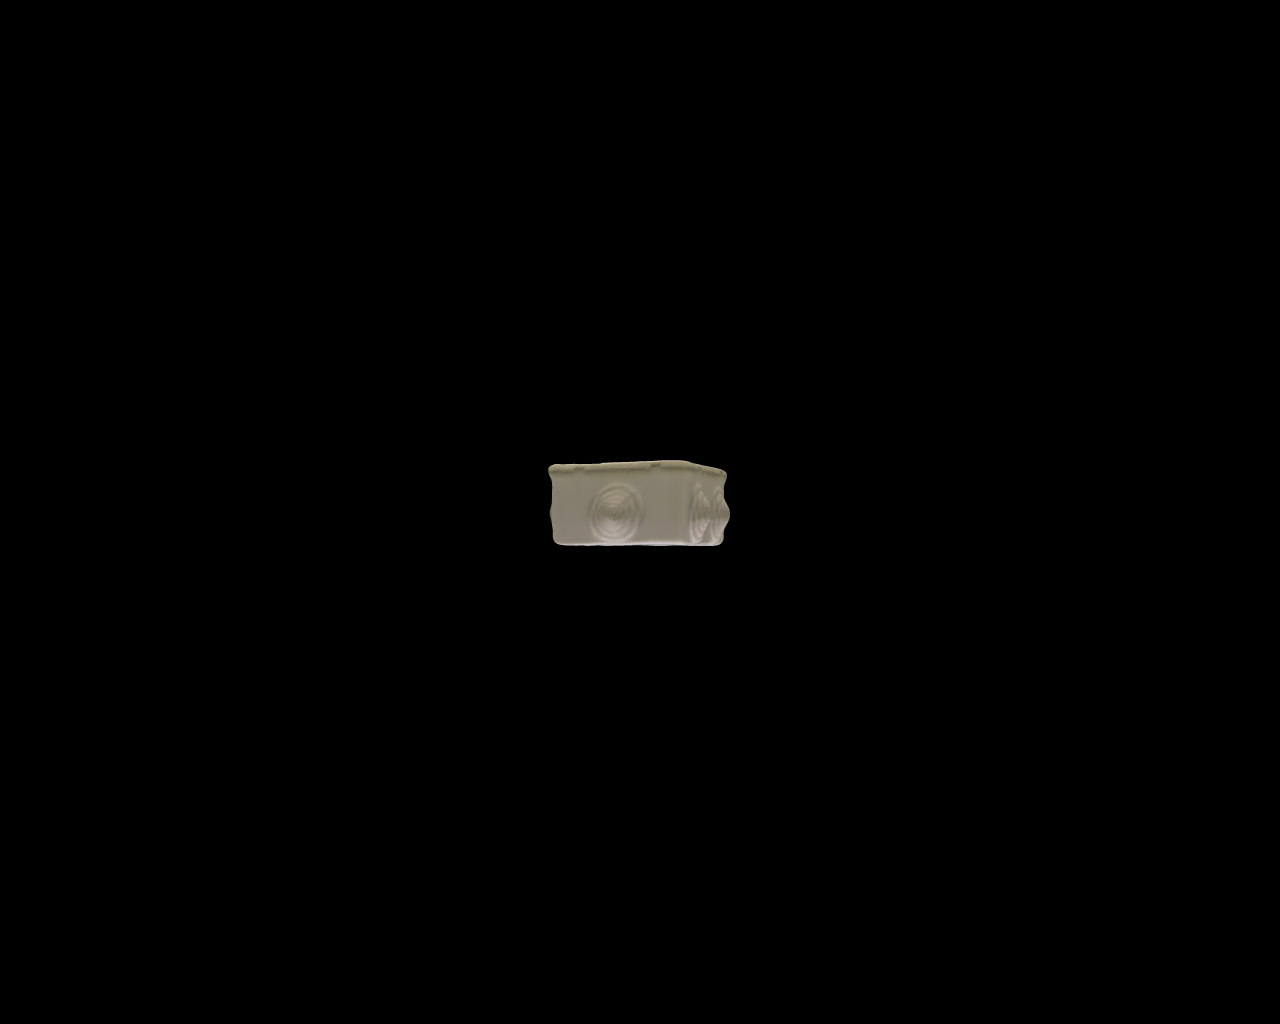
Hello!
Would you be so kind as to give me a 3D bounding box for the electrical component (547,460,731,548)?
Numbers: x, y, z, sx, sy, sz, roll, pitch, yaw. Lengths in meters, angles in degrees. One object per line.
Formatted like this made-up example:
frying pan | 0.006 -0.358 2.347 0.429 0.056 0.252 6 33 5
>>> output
electrical component | 0.001 -0.003 0.650 0.100 0.048 0.100 -1 -2 20
